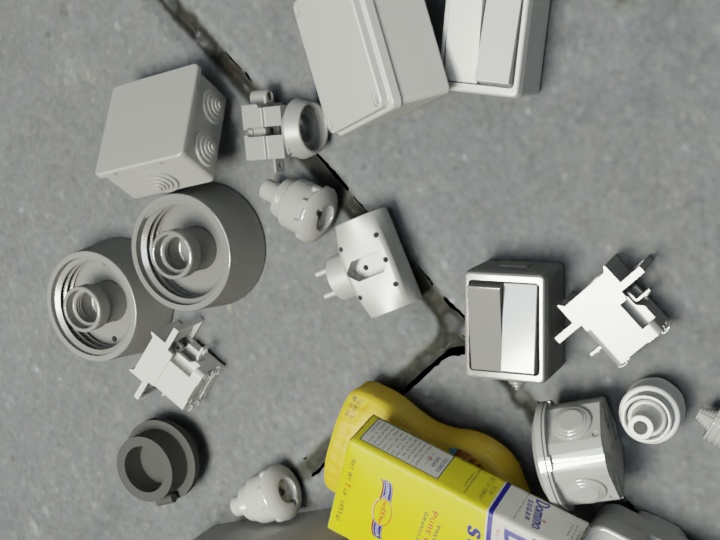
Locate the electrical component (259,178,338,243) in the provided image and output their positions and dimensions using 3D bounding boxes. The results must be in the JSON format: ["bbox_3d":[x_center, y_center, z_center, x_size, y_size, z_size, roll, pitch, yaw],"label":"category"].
[{"bbox_3d":[-0.052,-0.053,0.862,0.062,0.048,0.048,28,110,26],"label":"electrical component"}]

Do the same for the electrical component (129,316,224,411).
[{"bbox_3d":[-0.158,0.085,0.940,0.064,0.042,0.081,39,114,13],"label":"electrical component"}]

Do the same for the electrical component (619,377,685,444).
[{"bbox_3d":[0.204,0.102,0.757,0.043,0.062,0.043,5,102,25],"label":"electrical component"}]

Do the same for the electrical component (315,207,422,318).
[{"bbox_3d":[0.000,0.000,0.847,0.079,0.043,0.077,-22,90,28],"label":"electrical component"}]

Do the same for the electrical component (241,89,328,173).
[{"bbox_3d":[-0.059,-0.111,0.854,0.055,0.048,0.066,0,100,33],"label":"electrical component"}]

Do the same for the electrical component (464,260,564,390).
[{"bbox_3d":[0.113,0.044,0.791,0.062,0.061,0.096,3,101,25],"label":"electrical component"}]

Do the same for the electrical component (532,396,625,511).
[{"bbox_3d":[0.158,0.131,0.776,0.051,0.080,0.080,-13,94,22],"label":"electrical component"}]

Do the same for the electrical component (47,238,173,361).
[{"bbox_3d":[-0.227,0.029,0.952,0.108,0.060,0.108,5,102,25],"label":"electrical component"}]

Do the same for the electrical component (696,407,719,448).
[{"bbox_3d":[0.270,0.119,0.739,0.081,0.043,0.043,30,111,18],"label":"electrical component"}]

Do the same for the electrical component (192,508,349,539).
[{"bbox_3d":[-0.068,0.249,0.892,0.186,0.105,0.060,-14,93,27],"label":"electrical component"}]

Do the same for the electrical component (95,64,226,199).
[{"bbox_3d":[-0.160,-0.111,0.880,0.100,0.048,0.099,-9,60,27],"label":"electrical component"}]

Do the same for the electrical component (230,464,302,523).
[{"bbox_3d":[-0.084,0.196,0.925,0.062,0.048,0.048,-24,89,34],"label":"electrical component"}]

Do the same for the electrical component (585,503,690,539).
[{"bbox_3d":[0.207,0.214,0.778,0.095,0.059,0.053,25,109,20],"label":"electrical component"}]

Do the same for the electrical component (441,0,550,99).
[{"bbox_3d":[0.095,-0.172,0.759,0.062,0.061,0.096,11,105,23],"label":"electrical component"}]

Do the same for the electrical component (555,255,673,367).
[{"bbox_3d":[0.183,0.030,0.766,0.063,0.042,0.081,48,116,6],"label":"electrical component"}]

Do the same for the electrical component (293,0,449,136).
[{"bbox_3d":[0.006,-0.162,0.777,0.109,0.056,0.108,-10,97,68],"label":"electrical component"}]

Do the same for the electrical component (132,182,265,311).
[{"bbox_3d":[-0.141,-0.017,0.902,0.108,0.060,0.108,5,102,25],"label":"electrical component"}]
